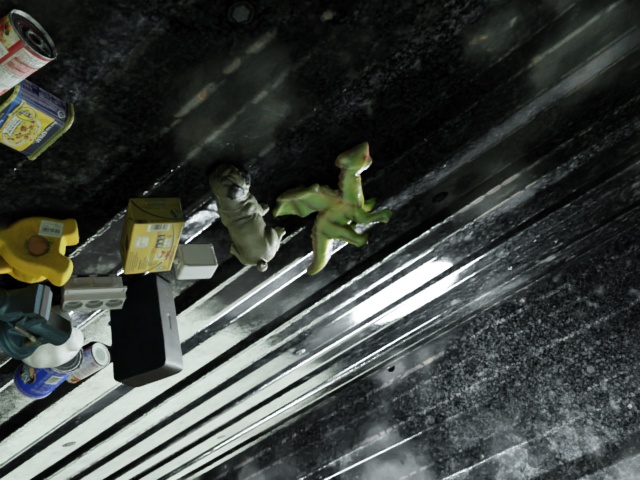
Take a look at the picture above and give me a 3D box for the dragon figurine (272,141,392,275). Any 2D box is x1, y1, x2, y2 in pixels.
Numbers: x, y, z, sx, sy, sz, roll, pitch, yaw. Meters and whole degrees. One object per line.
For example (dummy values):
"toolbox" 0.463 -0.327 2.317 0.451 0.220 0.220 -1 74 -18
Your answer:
"dragon figurine" 0.004 -0.059 1.177 0.241 0.125 0.403 23 127 -29

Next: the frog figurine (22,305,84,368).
"frog figurine" -0.597 0.215 1.150 0.136 0.125 0.157 24 140 -27
